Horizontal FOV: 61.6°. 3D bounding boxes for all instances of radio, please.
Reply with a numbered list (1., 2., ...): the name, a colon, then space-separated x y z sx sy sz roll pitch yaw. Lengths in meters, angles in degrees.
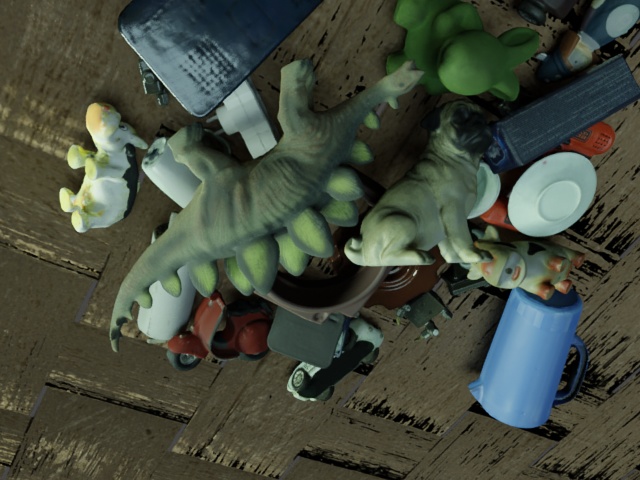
1. radio: -0.096 -0.253 0.576 0.229 0.073 0.131 -46 112 -1

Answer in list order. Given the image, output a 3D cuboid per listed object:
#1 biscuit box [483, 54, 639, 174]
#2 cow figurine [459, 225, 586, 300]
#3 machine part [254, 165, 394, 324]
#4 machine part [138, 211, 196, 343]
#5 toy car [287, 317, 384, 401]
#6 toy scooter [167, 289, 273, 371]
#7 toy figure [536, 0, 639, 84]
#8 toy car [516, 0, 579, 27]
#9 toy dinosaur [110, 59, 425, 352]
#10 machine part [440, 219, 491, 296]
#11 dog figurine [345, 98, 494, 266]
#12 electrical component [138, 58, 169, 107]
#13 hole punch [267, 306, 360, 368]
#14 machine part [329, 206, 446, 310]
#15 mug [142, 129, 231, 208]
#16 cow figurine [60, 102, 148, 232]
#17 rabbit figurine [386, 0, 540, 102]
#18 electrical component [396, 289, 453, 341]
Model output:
1. biscuit box: 0.293 -0.154 0.664 0.203 0.059 0.062 -28 92 -13
2. cow figurine: 0.297 0.031 0.796 0.195 0.127 0.085 -3 114 -47
3. machine part: -0.001 -0.002 0.712 0.201 0.087 0.201 31 107 -17
4. machine part: -0.219 0.063 0.795 0.079 0.079 0.243 11 119 -14
5. toy car: 0.025 0.212 0.932 0.073 0.056 0.201 32 114 -31
6. toy scooter: -0.140 0.127 0.825 0.184 0.075 0.135 -4 120 -36
7. toy figure: 0.341 -0.258 0.674 0.064 0.058 0.154 41 113 -1
8. toy car: 0.220 -0.332 0.614 0.202 0.053 0.089 31 102 -19
9. toy dinosaur: -0.084 -0.039 0.595 0.471 0.105 0.198 -31 88 16
10. machine part: 0.231 0.030 0.853 0.084 0.039 0.138 -12 124 8
11. dog figurine: 0.113 -0.065 0.626 0.172 0.121 0.190 -3 88 -16
12. electrical component: -0.198 -0.200 0.639 0.021 0.063 0.093 -6 123 -3
13. hole punch: -0.009 0.129 0.848 0.142 0.092 0.115 18 91 17
14. machine part: 0.105 0.028 0.825 0.179 0.056 0.179 -4 123 -6
15. mug: -0.165 -0.095 0.692 0.107 0.081 0.109 33 82 -41
16. cow figurine: -0.266 -0.094 0.690 0.098 0.068 0.167 -10 135 -50
17. rabbit figurine: 0.162 -0.204 0.617 0.159 0.170 0.121 9 121 -11
18. electrical component: 0.169 0.122 0.897 0.078 0.045 0.102 -34 120 16
